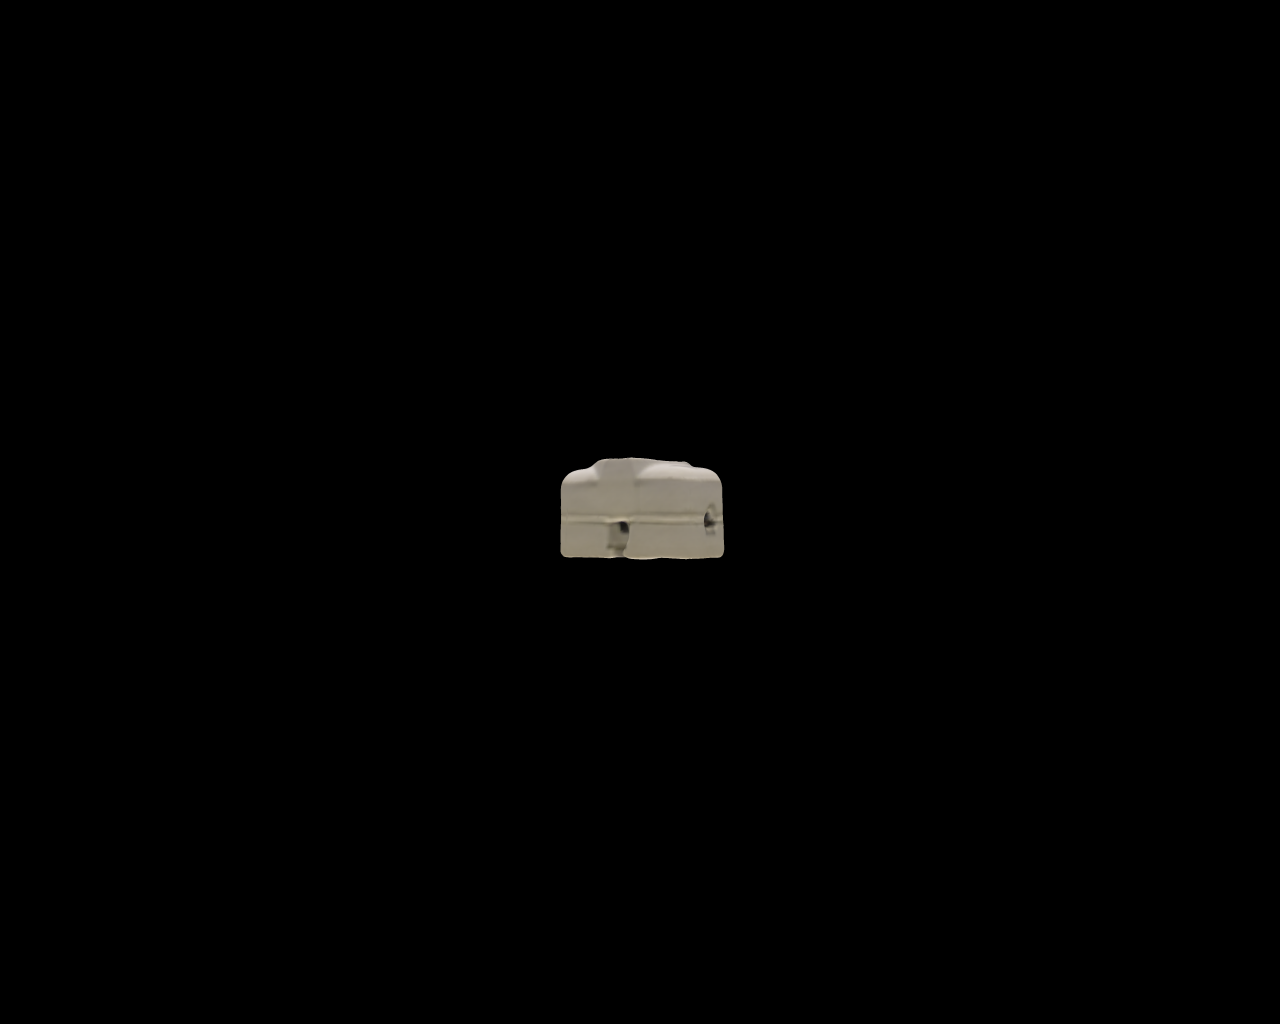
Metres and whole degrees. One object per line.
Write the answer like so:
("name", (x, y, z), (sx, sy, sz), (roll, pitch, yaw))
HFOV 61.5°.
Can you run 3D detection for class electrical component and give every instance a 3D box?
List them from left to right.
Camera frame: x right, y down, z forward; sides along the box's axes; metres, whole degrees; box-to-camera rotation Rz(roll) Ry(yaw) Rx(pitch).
("electrical component", (0.001, -0.003, 0.650), (0.095, 0.059, 0.054), (0, 0, 32))
